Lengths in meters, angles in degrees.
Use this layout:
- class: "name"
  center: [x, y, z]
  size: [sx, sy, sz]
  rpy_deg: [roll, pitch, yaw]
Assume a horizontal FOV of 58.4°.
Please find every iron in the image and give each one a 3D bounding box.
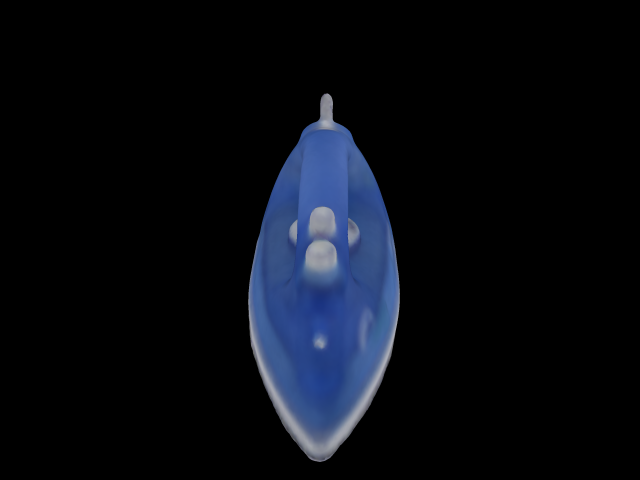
- class: "iron"
  center: [0.004, 0.001, 0.400]
  size: [0.118, 0.141, 0.258]
  rpy_deg: [0, 32, 0]
